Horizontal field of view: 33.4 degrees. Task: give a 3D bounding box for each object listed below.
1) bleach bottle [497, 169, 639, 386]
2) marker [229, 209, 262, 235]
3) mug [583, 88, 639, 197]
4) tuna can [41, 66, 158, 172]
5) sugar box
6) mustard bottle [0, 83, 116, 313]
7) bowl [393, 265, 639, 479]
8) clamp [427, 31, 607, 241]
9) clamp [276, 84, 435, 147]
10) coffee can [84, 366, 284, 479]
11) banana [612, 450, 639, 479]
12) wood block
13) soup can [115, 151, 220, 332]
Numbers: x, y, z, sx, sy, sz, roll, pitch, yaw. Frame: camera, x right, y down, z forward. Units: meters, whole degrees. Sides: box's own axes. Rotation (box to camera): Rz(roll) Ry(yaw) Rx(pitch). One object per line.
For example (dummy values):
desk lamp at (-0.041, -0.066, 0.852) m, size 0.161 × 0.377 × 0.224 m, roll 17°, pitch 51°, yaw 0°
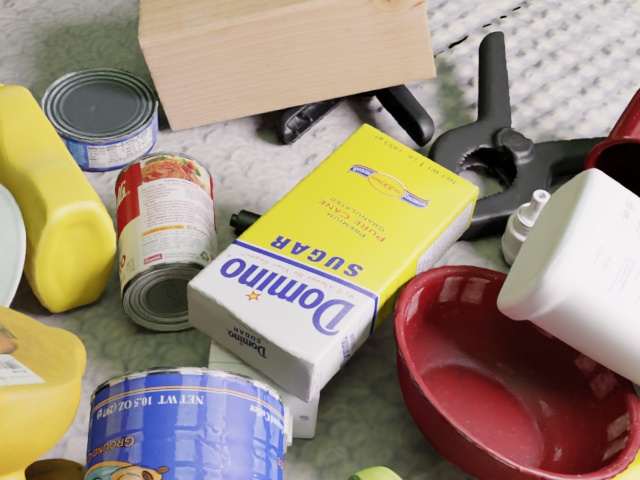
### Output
bleach bottle at (0.235, 0.066, 0.637) m, size 0.250 × 0.068 × 0.102 m, roll 34°, pitch 64°, yaw -5°
marker at (-0.005, 0.001, 0.744) m, size 0.121 × 0.020 × 0.020 m, roll 15°, pitch 48°, yaw 8°
mug at (0.255, -0.055, 0.768) m, size 0.093 × 0.117 × 0.081 m, roll -9°, pitch 37°, yaw 53°
tuna can at (-0.165, -0.091, 0.804) m, size 0.086 × 0.034 × 0.086 m, roll 3°, pitch 47°, yaw -3°
sugar box at (0.011, 0.008, 0.649) m, size 0.093 × 0.048 × 0.176 m, roll 31°, pitch 52°, yaw 20°
mustard bottle at (-0.200, -0.048, 0.718) m, size 0.058 × 0.096 × 0.192 m, roll -19°, pitch 52°, yaw -25°
bowl at (0.105, 0.090, 0.629) m, size 0.162 × 0.055 × 0.162 m, roll 18°, pitch 37°, yaw -15°
clamp at (0.138, -0.073, 0.808) m, size 0.209 × 0.036 × 0.165 m, roll -36°, pitch 68°, yaw -29°
clamp at (0.043, -0.130, 0.854) m, size 0.120 × 0.039 × 0.171 m, roll 12°, pitch 50°, yaw 10°
coffee can at (-0.069, 0.147, 0.528) m, size 0.102 × 0.103 × 0.140 m, roll 1°, pitch 59°, yaw -4°
banana at (0.219, 0.150, 0.619) m, size 0.197 × 0.037 × 0.069 m, roll -7°, pitch 67°, yaw -10°
wood block at (-0.025, -0.162, 0.809) m, size 0.206 × 0.091 × 0.090 m, roll -11°, pitch 45°, yaw 5°
soup can at (-0.099, 0.001, 0.703) m, size 0.068 × 0.068 × 0.102 m, roll -4°, pitch 49°, yaw -9°
